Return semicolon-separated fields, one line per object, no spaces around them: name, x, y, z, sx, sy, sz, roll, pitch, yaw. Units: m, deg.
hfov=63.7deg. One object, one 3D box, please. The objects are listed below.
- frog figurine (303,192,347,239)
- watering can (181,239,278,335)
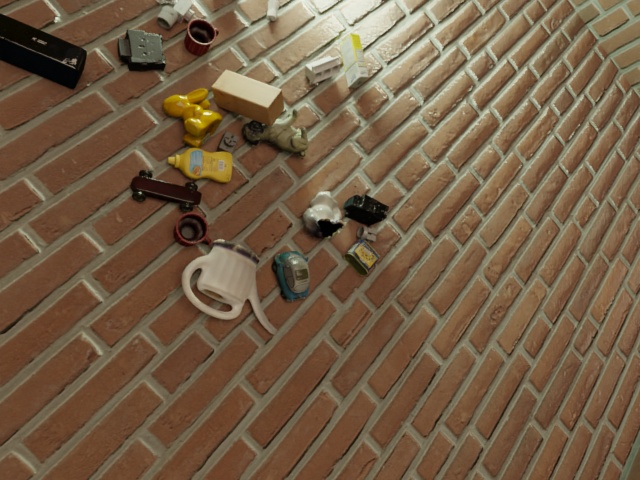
frog figurine;0.005;-0.087;1.722;0.138;0.120;0.163;-8;45;-19
watering can;-0.242;0.135;1.530;0.344;0.103;0.228;30;65;-30
